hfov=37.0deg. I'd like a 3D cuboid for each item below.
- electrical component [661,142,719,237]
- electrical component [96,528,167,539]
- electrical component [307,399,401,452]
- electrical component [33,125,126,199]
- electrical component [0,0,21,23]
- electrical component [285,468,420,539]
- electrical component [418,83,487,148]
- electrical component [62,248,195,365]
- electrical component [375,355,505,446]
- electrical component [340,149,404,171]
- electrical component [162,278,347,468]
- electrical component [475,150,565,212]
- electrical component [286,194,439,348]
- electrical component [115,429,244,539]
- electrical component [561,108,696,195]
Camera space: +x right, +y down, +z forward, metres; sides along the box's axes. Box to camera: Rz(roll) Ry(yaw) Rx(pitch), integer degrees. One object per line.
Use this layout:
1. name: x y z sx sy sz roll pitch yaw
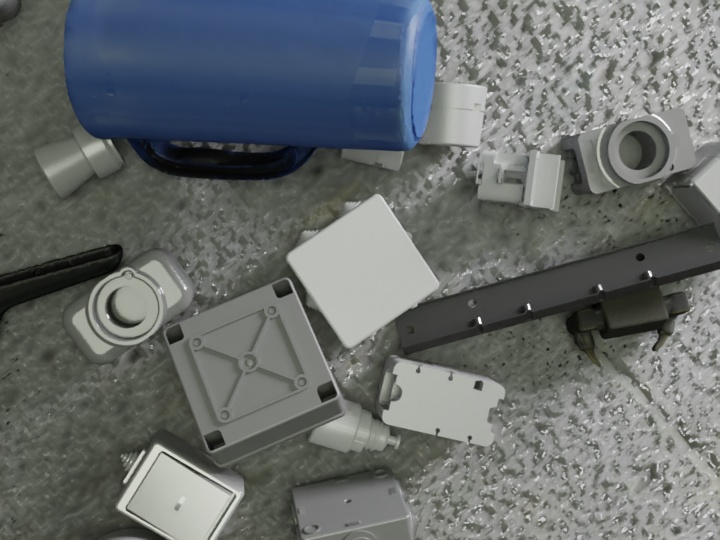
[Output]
1. electrical component: 0.307 -0.056 0.873 0.061 0.062 0.096 -43 96 -3
2. electrical component: -0.179 0.253 0.833 0.108 0.060 0.108 0 92 -6
3. electrical component: -0.006 0.126 0.857 0.078 0.040 0.040 18 91 -7
4. electrical component: -0.214 -0.086 0.822 0.055 0.045 0.045 -29 95 -5
5. electrical component: -0.294 -0.233 0.798 0.054 0.059 0.095 -16 94 -5
6. electrical component: -0.006 0.199 0.832 0.100 0.099 0.048 -11 107 -6
7. electrical component: 0.071 -0.122 0.848 0.055 0.055 0.047 3 96 -7
8. electrical component: -0.176 0.027 0.824 0.095 0.059 0.053 -35 96 -4
9. electrical component: 0.062 0.102 0.856 0.089 0.056 0.050 14 91 -7
10. electrical component: 0.012 -0.109 0.842 0.047 0.055 0.055 10 92 -3
11. electrical component: -0.080 0.078 0.819 0.109 0.056 0.108 -23 69 -5
12. electrical component: 0.126 -0.071 0.850 0.064 0.081 0.042 9 92 15
13. electrical component: 0.000 0.000 0.848 0.100 0.048 0.099 -34 96 -4
14. electrical component: -0.144 0.170 0.833 0.096 0.061 0.061 32 89 -7
15. electrical component: 0.216 -0.095 0.864 0.089 0.056 0.050 -15 94 -6
